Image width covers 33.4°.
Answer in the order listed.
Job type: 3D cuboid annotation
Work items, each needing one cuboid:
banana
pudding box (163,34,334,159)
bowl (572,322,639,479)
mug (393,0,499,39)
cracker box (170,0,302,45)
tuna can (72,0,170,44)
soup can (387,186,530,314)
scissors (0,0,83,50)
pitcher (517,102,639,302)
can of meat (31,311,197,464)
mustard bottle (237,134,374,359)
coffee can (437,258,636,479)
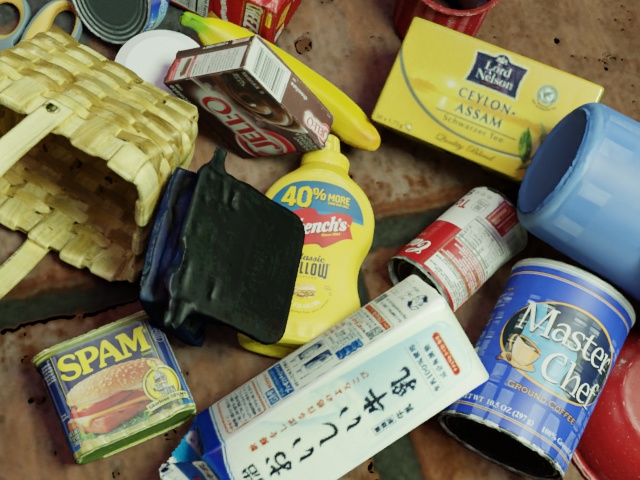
[{"bbox_3d":[-0.032,-0.136,0.920,0.198,0.037,0.069,32,24,-2],"label":"banana"},{"bbox_3d":[-0.056,-0.113,0.862,0.090,0.113,0.039,-4,55,38],"label":"pudding box"},{"bbox_3d":[0.275,0.135,0.852,0.162,0.055,0.162,3,67,-7],"label":"bowl"},{"bbox_3d":[0.107,-0.229,0.964,0.093,0.081,0.117,-26,74,-17],"label":"mug"},{"bbox_3d":[-0.100,-0.293,0.969,0.214,0.072,0.164,27,67,3],"label":"cracker box"},{"bbox_3d":[-0.172,-0.215,0.917,0.086,0.086,0.033,38,39,8],"label":"tuna can"},{"bbox_3d":[0.114,0.011,0.874,0.102,0.068,0.068,-40,78,-21],"label":"soup can"},{"bbox_3d":[-0.282,-0.140,0.911,0.096,0.016,0.201,31,67,8],"label":"scissors"},{"bbox_3d":[0.275,0.002,0.797,0.242,0.149,0.145,28,70,-9],"label":"pitcher"},{"bbox_3d":[-0.153,0.111,0.803,0.102,0.057,0.084,-21,74,-16],"label":"can of meat"},{"bbox_3d":[-0.006,0.001,0.867,0.096,0.058,0.191,8,66,3],"label":"mustard bottle"},{"bbox_3d":[0.167,0.099,0.819,0.103,0.103,0.140,29,71,4],"label":"coffee can"}]
